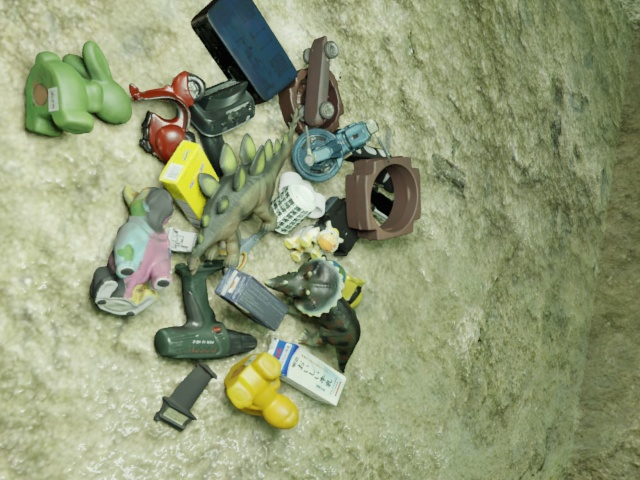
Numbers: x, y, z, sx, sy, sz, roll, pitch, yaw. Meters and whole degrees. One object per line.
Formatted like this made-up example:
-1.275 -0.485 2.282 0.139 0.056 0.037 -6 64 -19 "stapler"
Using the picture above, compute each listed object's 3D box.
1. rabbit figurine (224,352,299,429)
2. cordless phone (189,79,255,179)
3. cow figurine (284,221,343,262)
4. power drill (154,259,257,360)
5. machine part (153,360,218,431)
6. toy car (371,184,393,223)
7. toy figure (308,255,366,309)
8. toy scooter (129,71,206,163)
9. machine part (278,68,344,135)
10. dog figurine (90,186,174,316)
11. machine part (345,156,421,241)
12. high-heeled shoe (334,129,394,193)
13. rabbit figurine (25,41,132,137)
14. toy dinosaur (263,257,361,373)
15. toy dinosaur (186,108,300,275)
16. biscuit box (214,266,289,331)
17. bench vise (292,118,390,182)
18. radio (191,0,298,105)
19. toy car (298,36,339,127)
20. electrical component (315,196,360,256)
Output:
-0.123 0.335 1.136 0.173 0.162 0.122 45 57 -8 "rabbit figurine"
-0.194 -0.233 1.135 0.146 0.089 0.184 -37 125 -37 "cordless phone"
-0.001 -0.002 1.239 0.098 0.167 0.068 -43 112 -33 "cow figurine"
-0.226 0.143 1.101 0.232 0.086 0.207 -2 99 -43 "power drill"
-0.264 0.312 1.077 0.084 0.039 0.139 39 80 -27 "machine part"
0.164 -0.093 1.469 0.201 0.056 0.073 28 66 -41 "toy car"
0.037 0.108 1.335 0.180 0.082 0.089 39 76 -41 "toy figure"
-0.297 -0.232 1.014 0.135 0.075 0.183 4 110 -31 "toy scooter"
-0.021 -0.330 1.297 0.179 0.056 0.179 -2 92 -42 "machine part"
-0.335 0.005 0.983 0.108 0.191 0.219 24 39 -37 "dog figurine"
0.160 -0.107 1.353 0.201 0.087 0.201 -13 106 -38 "machine part"
0.111 -0.191 1.405 0.145 0.086 0.248 -46 116 -28 "high-heeled shoe"
-0.407 -0.249 0.924 0.170 0.121 0.159 -10 90 -61 "rabbit figurine"
0.024 0.182 1.248 0.404 0.192 0.131 52 59 -28 "toy dinosaur"
-0.144 -0.104 1.091 0.471 0.105 0.198 -60 157 -44 "toy dinosaur"
-0.132 0.123 1.077 0.063 0.059 0.202 -61 152 -15 "biscuit box"
0.026 -0.201 1.201 0.240 0.224 0.128 -46 122 -70 "bench vise"
-0.160 -0.411 1.158 0.229 0.073 0.131 53 58 -27 "radio"
-0.001 -0.356 1.217 0.053 0.089 0.202 7 86 -40 "toy car"
0.049 -0.042 1.361 0.115 0.058 0.134 -54 124 -31 "electrical component"
